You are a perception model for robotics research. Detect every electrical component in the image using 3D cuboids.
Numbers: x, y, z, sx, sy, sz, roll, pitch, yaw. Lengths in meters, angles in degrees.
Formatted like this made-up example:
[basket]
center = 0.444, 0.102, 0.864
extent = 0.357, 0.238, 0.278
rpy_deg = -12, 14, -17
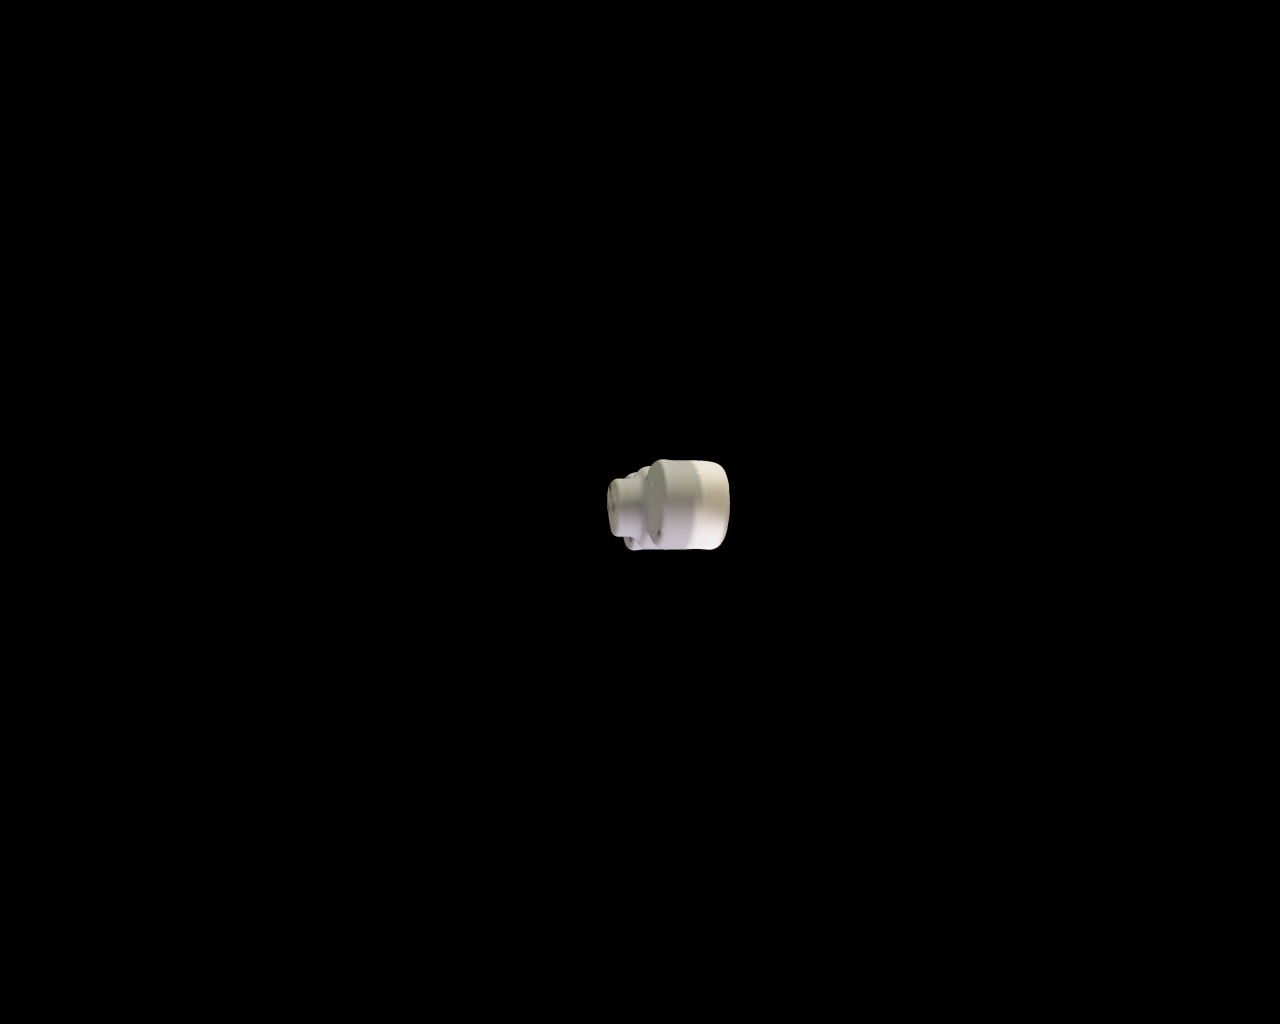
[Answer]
[electrical component]
center = 0.001, -0.003, 0.650
extent = 0.074, 0.052, 0.138
rpy_deg = 0, -2, -11
